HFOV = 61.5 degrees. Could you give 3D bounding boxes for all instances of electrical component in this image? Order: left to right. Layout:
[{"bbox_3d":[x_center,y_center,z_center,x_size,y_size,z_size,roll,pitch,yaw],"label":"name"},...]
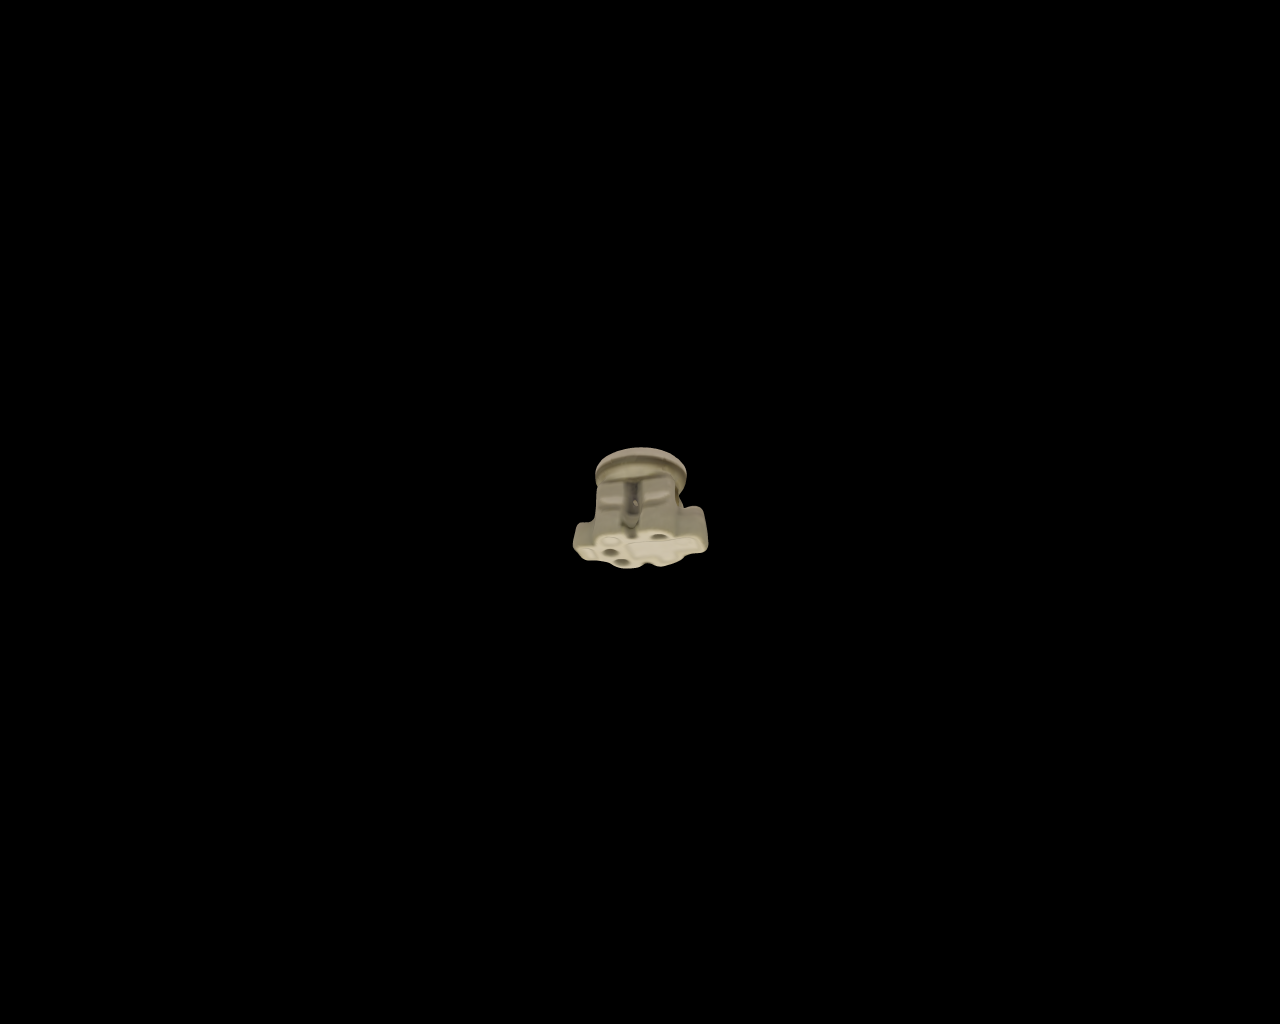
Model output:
[{"bbox_3d":[0.001,-0.003,0.650,0.078,0.057,0.058,-6,-28,12],"label":"electrical component"}]
